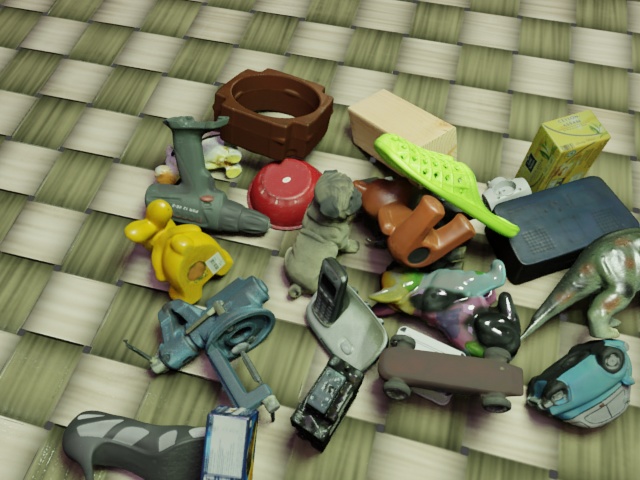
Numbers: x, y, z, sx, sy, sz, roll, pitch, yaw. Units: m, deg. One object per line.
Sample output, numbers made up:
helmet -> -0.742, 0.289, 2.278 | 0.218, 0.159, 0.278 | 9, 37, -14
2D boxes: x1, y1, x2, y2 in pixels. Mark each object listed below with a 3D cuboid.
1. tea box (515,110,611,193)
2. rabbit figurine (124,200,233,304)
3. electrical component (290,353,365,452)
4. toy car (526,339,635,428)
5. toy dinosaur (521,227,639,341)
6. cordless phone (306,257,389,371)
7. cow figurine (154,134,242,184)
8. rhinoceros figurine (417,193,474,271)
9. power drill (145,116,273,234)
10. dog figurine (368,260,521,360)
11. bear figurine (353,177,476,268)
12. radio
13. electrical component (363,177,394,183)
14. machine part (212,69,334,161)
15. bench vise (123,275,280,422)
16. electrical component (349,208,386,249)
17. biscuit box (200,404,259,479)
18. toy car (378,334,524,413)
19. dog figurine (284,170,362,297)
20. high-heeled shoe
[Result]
tea box -> 0.423, -0.141, 0.955 | 0.098, 0.169, 0.068 | -17, 61, -9
rabbit figurine -> -0.261, 0.010, 0.915 | 0.122, 0.162, 0.173 | -48, 51, -9
electrical component -> 0.012, 0.232, 0.773 | 0.058, 0.134, 0.115 | 28, 62, 15
toy car -> 0.395, 0.220, 0.791 | 0.162, 0.109, 0.103 | -34, 82, -7
toy dinosaur -> 0.491, 0.043, 0.840 | 0.405, 0.131, 0.192 | -7, 84, -12
cordless phone -> 0.047, 0.109, 0.814 | 0.089, 0.184, 0.147 | -30, 63, -19
cow figurine -> -0.240, -0.161, 1.043 | 0.167, 0.068, 0.098 | -12, 55, -9
rhinoceros figurine -> 0.220, -0.029, 0.958 | 0.112, 0.073, 0.190 | 7, 62, 17
power drill -> -0.197, -0.116, 0.957 | 0.232, 0.207, 0.086 | 5, 26, 6
dog figurine -> 0.187, 0.113, 0.856 | 0.219, 0.108, 0.191 | -7, 63, 3
bear figurine -> 0.141, -0.051, 0.876 | 0.132, 0.120, 0.196 | -45, 39, 26
radio -> 0.417, -0.022, 0.944 | 0.230, 0.073, 0.131 | -16, 60, -10
electrical component -> 0.097, -0.099, 1.005 | 0.094, 0.021, 0.063 | -11, 19, -3
machine part -> -0.089, -0.246, 1.046 | 0.201, 0.087, 0.201 | 21, 41, 10
bench vise -> -0.148, 0.173, 0.823 | 0.224, 0.128, 0.241 | -31, 60, -12
electrical component -> 0.104, -0.034, 0.978 | 0.078, 0.045, 0.102 | -20, 60, -42
biscuit box -> -0.126, 0.331, 0.721 | 0.059, 0.063, 0.202 | 5, 84, 6
toy car -> 0.184, 0.192, 0.769 | 0.202, 0.053, 0.089 | 6, 50, 9
dog figurine -> -0.004, -0.005, 0.878 | 0.121, 0.190, 0.172 | 16, 63, 11
high-heeled shoe -> -0.248, 0.290, 0.802 | 0.249, 0.086, 0.145 | -5, 26, -22
